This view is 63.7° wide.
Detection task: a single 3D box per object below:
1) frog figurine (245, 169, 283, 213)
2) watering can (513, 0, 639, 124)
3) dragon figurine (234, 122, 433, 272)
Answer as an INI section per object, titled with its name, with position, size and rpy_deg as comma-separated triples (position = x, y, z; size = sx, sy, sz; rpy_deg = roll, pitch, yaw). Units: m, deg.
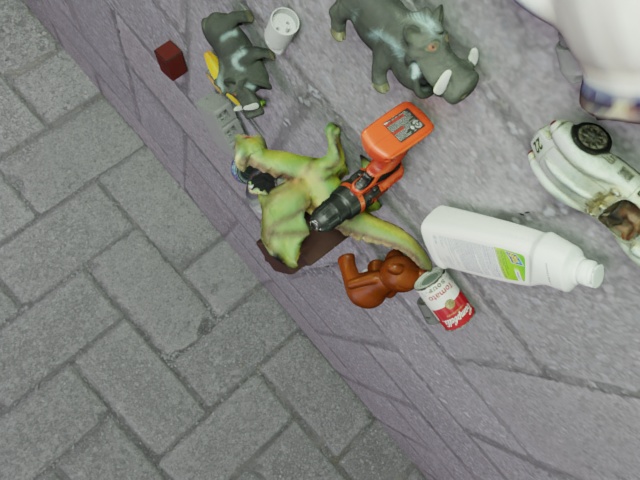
[frog figurine]
position = -0.114, -0.110, 1.292
size = 0.156, 0.122, 0.140
rpy_deg = 62, -166, -61
[watering can]
position = 0.230, -0.165, 0.259
size = 0.349, 0.105, 0.221
rpy_deg = 18, 146, 56
[dragon figurine]
position = 0.003, -0.045, 0.902
size = 0.411, 0.245, 0.120
rpy_deg = 50, 158, 3
